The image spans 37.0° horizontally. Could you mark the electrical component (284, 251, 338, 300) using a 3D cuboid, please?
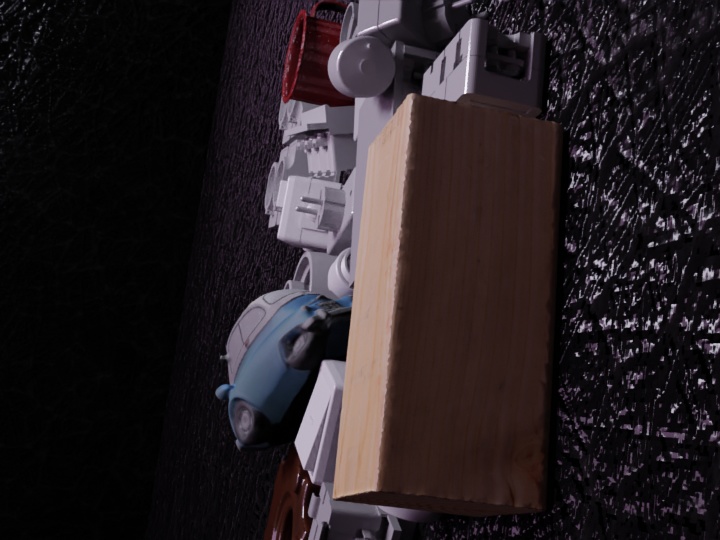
[{"bbox_3d":[-0.040,0.034,0.993,0.108,0.060,0.108,-170,90,-76],"label":"electrical component"}]

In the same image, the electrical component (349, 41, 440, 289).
[{"bbox_3d":[0.038,-0.067,0.743,0.089,0.062,0.150,124,152,-59],"label":"electrical component"}]

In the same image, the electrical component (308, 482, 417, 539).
[{"bbox_3d":[-0.009,0.209,0.736,0.078,0.063,0.121,-120,42,-70],"label":"electrical component"}]

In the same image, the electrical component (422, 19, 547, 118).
[{"bbox_3d":[0.072,-0.104,0.654,0.089,0.050,0.055,141,138,-70],"label":"electrical component"}]

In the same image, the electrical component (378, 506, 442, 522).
[{"bbox_3d":[0.034,0.112,0.640,0.079,0.043,0.077,-36,-40,-74],"label":"electrical component"}]

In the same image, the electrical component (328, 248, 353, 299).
[{"bbox_3d":[0.000,0.000,0.891,0.062,0.043,0.043,127,150,-59],"label":"electrical component"}]

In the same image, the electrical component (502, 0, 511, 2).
[{"bbox_3d":[0.071,-0.203,0.696,0.044,0.065,0.044,-170,90,-76],"label":"electrical component"}]

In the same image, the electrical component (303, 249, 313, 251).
[{"bbox_3d":[-0.044,-0.048,1.104,0.043,0.043,0.062,-111,32,-65],"label":"electrical component"}]

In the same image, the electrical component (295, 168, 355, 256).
[{"bbox_3d":[-0.017,-0.050,0.925,0.083,0.076,0.047,126,151,-61],"label":"electrical component"}]

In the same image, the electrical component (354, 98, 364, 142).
[{"bbox_3d":[0.031,-0.157,0.862,0.099,0.048,0.099,122,155,-57],"label":"electrical component"}]

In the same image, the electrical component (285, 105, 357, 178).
[{"bbox_3d":[-0.020,-0.119,0.998,0.121,0.079,0.063,-161,66,-76],"label":"electrical component"}]

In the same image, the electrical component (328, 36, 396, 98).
[{"bbox_3d":[-0.002,-0.138,0.734,0.078,0.040,0.040,-144,64,-75],"label":"electrical component"}]

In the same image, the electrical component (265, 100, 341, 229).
[{"bbox_3d":[-0.057,-0.137,1.183,0.105,0.060,0.186,176,103,-76],"label":"electrical component"}]

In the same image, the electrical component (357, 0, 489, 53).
[{"bbox_3d":[0.053,-0.173,0.756,0.076,0.083,0.047,-13,61,33],"label":"electrical component"}]

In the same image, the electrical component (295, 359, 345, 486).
[{"bbox_3d":[-0.009,0.110,0.811,0.061,0.061,0.096,-128,50,-72],"label":"electrical component"}]

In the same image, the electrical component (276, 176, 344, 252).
[{"bbox_3d":[-0.046,-0.052,1.014,0.096,0.061,0.061,27,-106,-83],"label":"electrical component"}]
